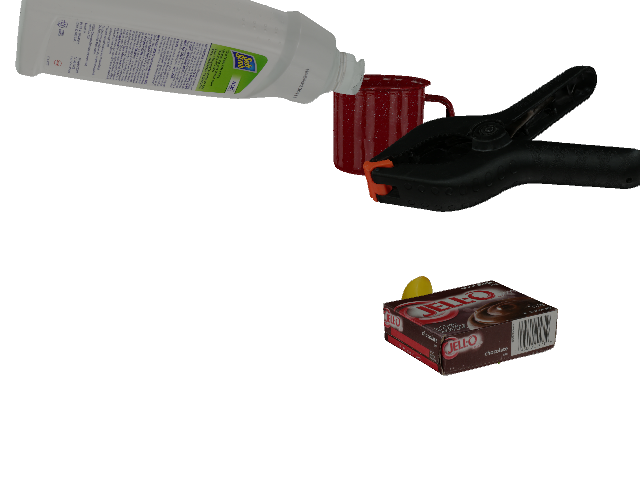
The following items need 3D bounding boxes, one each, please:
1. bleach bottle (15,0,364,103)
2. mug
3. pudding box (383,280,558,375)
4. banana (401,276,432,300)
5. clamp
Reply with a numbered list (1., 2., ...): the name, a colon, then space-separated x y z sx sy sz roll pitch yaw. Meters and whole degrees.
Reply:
1. bleach bottle: -0.092 -0.144 0.793 0.250 0.068 0.103 11 -27 -14
2. mug: 0.065 -0.105 0.975 0.117 0.081 0.093 0 15 0
3. pudding box: 0.120 0.068 0.865 0.113 0.039 0.090 -8 18 -26
4. banana: 0.129 0.093 1.210 0.069 0.037 0.198 6 24 -24
5. clamp: 0.116 -0.052 0.664 0.171 0.039 0.120 -21 33 -2
